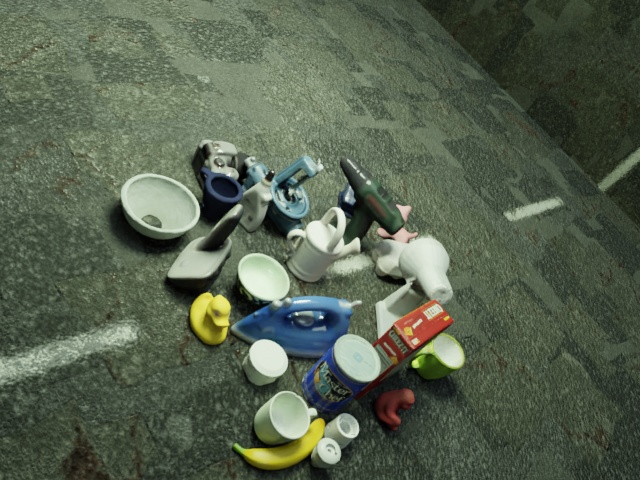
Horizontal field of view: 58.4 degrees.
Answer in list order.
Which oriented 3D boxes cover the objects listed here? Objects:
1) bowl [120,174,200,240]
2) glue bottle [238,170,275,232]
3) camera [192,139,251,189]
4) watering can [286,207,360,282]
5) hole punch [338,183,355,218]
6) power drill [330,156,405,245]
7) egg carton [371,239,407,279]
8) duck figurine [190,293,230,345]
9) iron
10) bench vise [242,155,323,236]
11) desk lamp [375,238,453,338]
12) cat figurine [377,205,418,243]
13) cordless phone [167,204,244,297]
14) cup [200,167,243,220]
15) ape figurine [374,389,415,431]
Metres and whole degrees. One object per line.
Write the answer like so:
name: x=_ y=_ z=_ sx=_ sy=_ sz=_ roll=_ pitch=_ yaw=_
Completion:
bowl: x=-0.347 y=-0.058 z=1.219 sx=0.168 sy=0.074 sz=0.167 roll=21 pitch=41 yaw=-20
glue bottle: x=-0.145 y=-0.100 z=1.338 sx=0.078 sy=0.173 sz=0.037 roll=47 pitch=39 yaw=12
camera: x=-0.228 y=-0.182 z=1.416 sx=0.137 sy=0.100 sz=0.143 roll=0 pitch=51 yaw=-38
watering can: x=0.012 y=0.003 z=1.340 sx=0.173 sy=0.194 sz=0.100 roll=-4 pitch=54 yaw=-40
hole punch: x=0.113 y=-0.114 z=1.620 sx=0.109 sy=0.091 sz=0.101 roll=25 pitch=40 yaw=-15
power drill: x=0.097 y=-0.075 z=1.474 sx=0.229 sy=0.208 sz=0.076 roll=41 pitch=38 yaw=5
egg carton: x=0.211 y=0.058 z=1.540 sx=0.151 sy=0.069 sz=0.107 roll=11 pitch=45 yaw=-30
duck figurine: x=-0.206 y=0.141 z=1.118 sx=0.078 sy=0.086 sz=0.104 roll=1 pitch=51 yaw=-37
iron: x=-0.041 y=0.159 z=1.184 sx=0.259 sy=0.141 sz=0.118 roll=8 pitch=47 yaw=-32
bench vise: x=-0.096 y=-0.136 z=1.375 sx=0.207 sy=0.219 sz=0.121 roll=32 pitch=38 yaw=-7
desk lamp: x=0.232 y=0.128 z=1.370 sx=0.118 sy=0.213 sz=0.203 roll=21 pitch=41 yaw=-19
cat figurine: x=0.223 y=-0.043 z=1.613 sx=0.067 sy=0.117 sz=0.127 roll=-18 pitch=64 yaw=-47
cordless phone: x=-0.222 y=0.013 z=1.155 sx=0.094 sy=0.185 sz=0.147 roll=30 pitch=39 yaw=-9
cup: x=-0.246 y=-0.102 z=1.326 sx=0.117 sy=0.095 sz=0.092 roll=43 pitch=38 yaw=8
ape figurine: x=0.162 y=0.343 z=1.196 sx=0.076 sy=0.092 sz=0.078 roll=46 pitch=39 yaw=11
